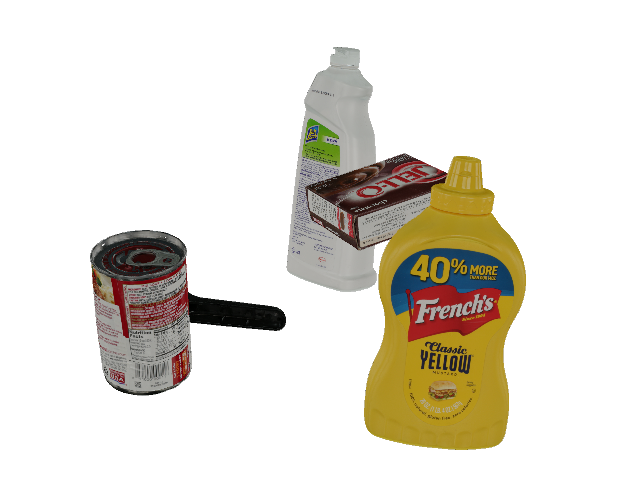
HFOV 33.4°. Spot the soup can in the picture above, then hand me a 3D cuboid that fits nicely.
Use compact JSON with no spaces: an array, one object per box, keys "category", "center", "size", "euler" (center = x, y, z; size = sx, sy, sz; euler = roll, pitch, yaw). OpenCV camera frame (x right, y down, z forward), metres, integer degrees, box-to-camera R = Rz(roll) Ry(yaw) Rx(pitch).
[{"category":"soup can","center":[-0.128,0.053,0.777],"size":[0.068,0.102,0.068],"euler":[0,28,0]}]

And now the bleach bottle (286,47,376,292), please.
[{"category":"bleach bottle","center":[0.021,-0.078,1.144],"size":[0.103,0.251,0.067],"euler":[17,19,38]}]

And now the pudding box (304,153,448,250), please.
[{"category":"pudding box","center":[0.057,-0.037,0.953],"size":[0.113,0.039,0.090],"euler":[-22,27,-22]}]

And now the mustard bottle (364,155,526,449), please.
[{"category":"mustard bottle","center":[0.085,0.040,0.705],"size":[0.096,0.192,0.058],"euler":[6,13,2]}]

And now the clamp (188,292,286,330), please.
[{"category":"clamp","center":[-0.164,0.076,1.116],"size":[0.210,0.036,0.164],"euler":[16,20,30]}]
